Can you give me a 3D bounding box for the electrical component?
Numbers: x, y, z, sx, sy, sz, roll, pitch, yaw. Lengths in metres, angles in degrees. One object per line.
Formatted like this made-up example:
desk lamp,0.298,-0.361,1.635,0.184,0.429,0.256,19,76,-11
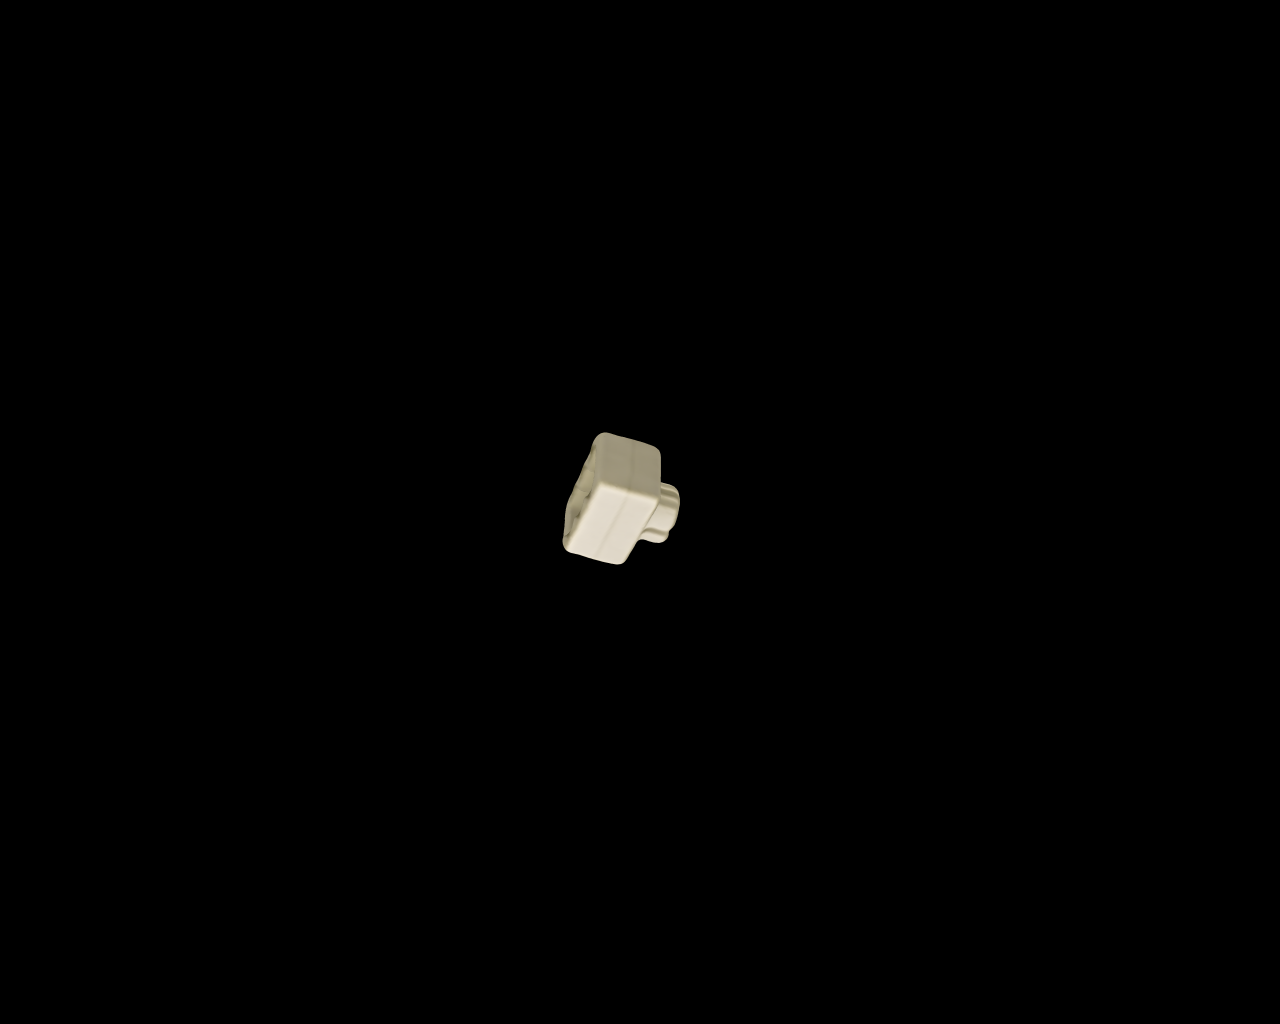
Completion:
electrical component,0.001,-0.003,0.650,0.077,0.047,0.065,15,-46,-15
